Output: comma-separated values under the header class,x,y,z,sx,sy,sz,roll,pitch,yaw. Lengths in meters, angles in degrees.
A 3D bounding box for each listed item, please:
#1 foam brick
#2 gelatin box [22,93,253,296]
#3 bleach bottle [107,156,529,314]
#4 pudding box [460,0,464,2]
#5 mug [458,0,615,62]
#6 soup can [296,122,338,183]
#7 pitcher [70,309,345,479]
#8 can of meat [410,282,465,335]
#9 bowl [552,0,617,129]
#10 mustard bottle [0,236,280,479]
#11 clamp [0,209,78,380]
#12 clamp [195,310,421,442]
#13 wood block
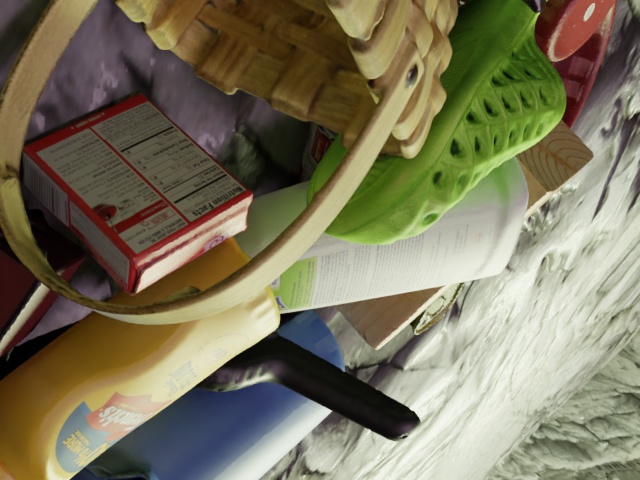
class,x,y,z,sx,sy,sz,roll,pitch,yaw
foam brick,-0.149,0.016,0.487,0.051,0.053,0.078,-54,-176,8
gelatin box,-0.089,-0.024,0.518,0.073,0.089,0.030,-33,155,-34
bleach bottle,-0.004,0.001,0.656,0.250,0.068,0.103,-11,143,-13
pudding box,0.098,-0.188,0.620,0.090,0.039,0.113,-53,-179,10
mug,0.144,-0.167,0.730,0.117,0.081,0.093,-50,159,6
soup can,0.020,-0.047,0.720,0.068,0.068,0.102,-33,154,-34
pitcher,-0.100,0.133,0.748,0.242,0.149,0.145,-31,138,-44
can of meat,0.082,0.018,0.934,0.057,0.084,0.102,-30,153,-39
bowl,0.178,-0.141,0.849,0.161,0.055,0.162,-48,152,-36
mustard bottle,-0.112,0.073,0.553,0.191,0.058,0.096,-36,161,-11
clamp,-0.165,0.070,0.581,0.171,0.039,0.120,-48,133,8
clamp,-0.044,0.058,0.719,0.209,0.164,0.036,12,124,-21
wood block,0.091,-0.019,0.801,0.206,0.091,0.090,-47,172,39
